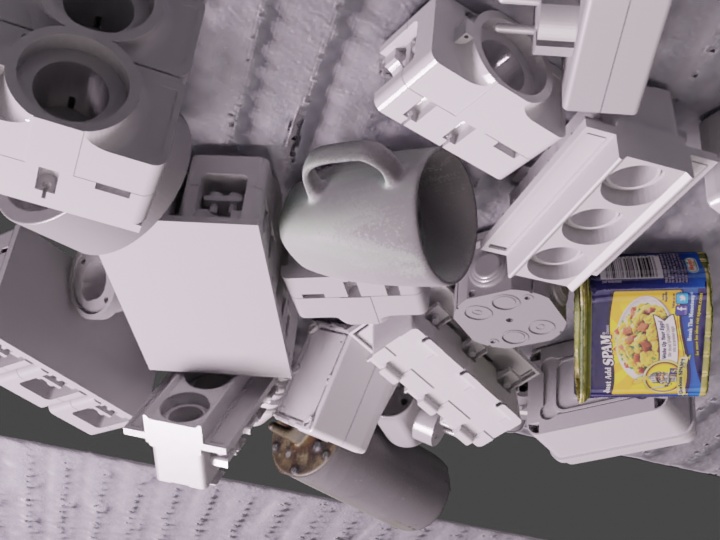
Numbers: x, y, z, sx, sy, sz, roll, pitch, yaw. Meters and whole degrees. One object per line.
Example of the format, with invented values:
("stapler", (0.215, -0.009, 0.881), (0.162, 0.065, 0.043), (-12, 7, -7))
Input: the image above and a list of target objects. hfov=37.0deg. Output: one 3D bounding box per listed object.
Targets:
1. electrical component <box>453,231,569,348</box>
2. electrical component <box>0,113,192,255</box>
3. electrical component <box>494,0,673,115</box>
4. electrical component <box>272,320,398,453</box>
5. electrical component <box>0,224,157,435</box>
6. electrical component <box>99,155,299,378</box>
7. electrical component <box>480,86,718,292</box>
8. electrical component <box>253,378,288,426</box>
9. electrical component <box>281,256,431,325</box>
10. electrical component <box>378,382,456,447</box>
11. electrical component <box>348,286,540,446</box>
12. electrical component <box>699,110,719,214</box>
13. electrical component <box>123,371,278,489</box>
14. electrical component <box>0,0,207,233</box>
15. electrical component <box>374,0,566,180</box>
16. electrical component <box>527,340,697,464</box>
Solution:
("electrical component", (0.100, 0.012, 0.715), (0.080, 0.051, 0.080), (4, 146, 3))
("electrical component", (-0.144, -0.060, 0.603), (0.108, 0.108, 0.060), (-15, 147, 29))
("electrical component", (0.104, -0.121, 0.519), (0.076, 0.047, 0.083), (4, 146, 3))
("electrical component", (-0.011, 0.082, 0.806), (0.061, 0.096, 0.062), (28, 170, -29))
("electrical component", (-0.223, 0.048, 0.788), (0.062, 0.089, 0.150), (-17, 140, 31))
("electrical component", (-0.104, -0.001, 0.721), (0.105, 0.060, 0.186), (3, 146, 5))
("electrical component", (0.130, -0.048, 0.607), (0.079, 0.063, 0.121), (12, 146, -17))
("electrical component", (-0.078, 0.099, 0.884), (0.040, 0.040, 0.078), (22, 143, -22))
("electrical component", (0.000, 0.000, 0.714), (0.089, 0.050, 0.055), (-2, 144, 13))
("electrical component", (0.048, 0.116, 0.861), (0.079, 0.044, 0.077), (20, 160, 23))
("electrical component", (0.061, 0.067, 0.765), (0.079, 0.063, 0.121), (-36, 119, 24))
("electrical component", (0.225, -0.054, 0.586), (0.096, 0.061, 0.061), (29, 140, -30))
("electrical component", (-0.110, 0.102, 0.802), (0.079, 0.121, 0.063), (9, 121, 16))
("electrical component", (-0.122, -0.105, 0.488), (0.089, 0.150, 0.061), (16, 146, -14))
("electrical component", (0.061, -0.096, 0.560), (0.089, 0.050, 0.056), (26, 142, -26))
("electrical component", (0.187, 0.093, 0.797), (0.113, 0.078, 0.057), (-18, 137, 32))
